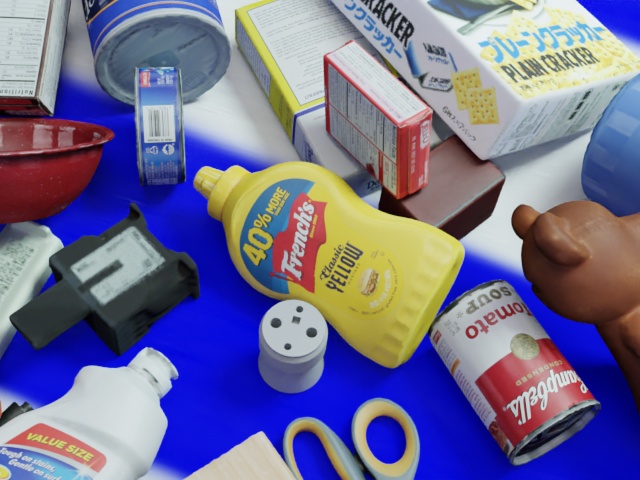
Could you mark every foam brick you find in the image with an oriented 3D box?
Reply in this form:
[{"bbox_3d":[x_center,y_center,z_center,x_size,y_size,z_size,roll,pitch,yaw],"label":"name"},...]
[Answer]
[{"bbox_3d":[0.086,-0.028,0.769,0.078,0.053,0.051,-35,67,-23],"label":"foam brick"}]

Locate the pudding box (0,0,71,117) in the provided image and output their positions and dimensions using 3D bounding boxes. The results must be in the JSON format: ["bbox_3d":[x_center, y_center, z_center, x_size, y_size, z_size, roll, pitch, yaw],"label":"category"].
[{"bbox_3d":[-0.243,-0.151,0.813,0.090,0.039,0.113,3,75,6],"label":"pudding box"}]

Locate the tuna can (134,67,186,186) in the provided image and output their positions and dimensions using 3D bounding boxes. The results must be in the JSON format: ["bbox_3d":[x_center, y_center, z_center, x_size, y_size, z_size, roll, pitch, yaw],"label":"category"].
[{"bbox_3d":[-0.115,-0.082,0.770,0.033,0.086,0.086,-3,59,-7],"label":"tuna can"}]

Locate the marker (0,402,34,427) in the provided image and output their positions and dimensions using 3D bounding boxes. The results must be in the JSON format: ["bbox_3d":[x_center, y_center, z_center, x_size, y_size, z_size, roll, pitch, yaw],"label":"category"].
[{"bbox_3d":[-0.228,0.144,0.665,0.020,0.020,0.121,40,65,19],"label":"marker"}]

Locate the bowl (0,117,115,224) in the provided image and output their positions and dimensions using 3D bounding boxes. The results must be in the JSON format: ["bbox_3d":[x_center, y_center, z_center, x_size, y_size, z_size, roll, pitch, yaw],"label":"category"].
[{"bbox_3d":[-0.222,-0.047,0.733,0.162,0.055,0.162,1,14,0],"label":"bowl"}]

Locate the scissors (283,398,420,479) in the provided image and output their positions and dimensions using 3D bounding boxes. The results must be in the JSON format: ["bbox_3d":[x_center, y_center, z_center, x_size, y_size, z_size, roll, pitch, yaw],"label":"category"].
[{"bbox_3d":[0.058,0.179,0.662,0.096,0.016,0.202,-36,67,-21],"label":"scissors"}]

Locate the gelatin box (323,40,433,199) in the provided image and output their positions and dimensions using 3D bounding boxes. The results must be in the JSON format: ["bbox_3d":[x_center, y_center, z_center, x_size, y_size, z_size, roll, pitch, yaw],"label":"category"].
[{"bbox_3d":[0.039,-0.082,0.728,0.030,0.073,0.089,-31,56,-20],"label":"gelatin box"}]

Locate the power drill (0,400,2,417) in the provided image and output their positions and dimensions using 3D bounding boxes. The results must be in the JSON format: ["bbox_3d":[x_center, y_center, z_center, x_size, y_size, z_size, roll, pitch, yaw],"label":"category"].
[{"bbox_3d":[-0.301,0.077,0.661,0.187,0.057,0.184,-19,68,2],"label":"power drill"}]

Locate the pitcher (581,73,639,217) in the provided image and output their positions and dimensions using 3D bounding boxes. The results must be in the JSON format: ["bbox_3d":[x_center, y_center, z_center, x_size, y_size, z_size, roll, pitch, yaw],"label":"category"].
[{"bbox_3d":[0.312,-0.025,0.726,0.243,0.149,0.145,34,83,30],"label":"pitcher"}]

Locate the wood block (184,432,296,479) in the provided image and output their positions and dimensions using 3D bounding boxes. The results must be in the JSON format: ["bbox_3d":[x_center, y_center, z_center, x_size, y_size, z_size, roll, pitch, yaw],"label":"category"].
[{"bbox_3d":[-0.012,0.224,0.589,0.090,0.090,0.206,-30,66,-20],"label":"wood block"}]

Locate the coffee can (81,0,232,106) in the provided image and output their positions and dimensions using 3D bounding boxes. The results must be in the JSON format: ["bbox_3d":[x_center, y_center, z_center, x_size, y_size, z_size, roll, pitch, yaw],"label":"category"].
[{"bbox_3d":[-0.133,-0.188,0.823,0.102,0.103,0.140,-11,60,-10],"label":"coffee can"}]

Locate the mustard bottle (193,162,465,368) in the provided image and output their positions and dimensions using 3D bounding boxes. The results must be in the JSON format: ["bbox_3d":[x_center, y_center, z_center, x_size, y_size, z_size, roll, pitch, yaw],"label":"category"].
[{"bbox_3d":[-0.005,0.001,0.729,0.192,0.058,0.096,30,103,16],"label":"mustard bottle"}]

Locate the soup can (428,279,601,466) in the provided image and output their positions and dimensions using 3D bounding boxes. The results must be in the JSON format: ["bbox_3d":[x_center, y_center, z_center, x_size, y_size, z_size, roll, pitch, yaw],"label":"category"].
[{"bbox_3d":[0.124,0.085,0.694,0.068,0.068,0.102,-24,62,-17],"label":"soup can"}]

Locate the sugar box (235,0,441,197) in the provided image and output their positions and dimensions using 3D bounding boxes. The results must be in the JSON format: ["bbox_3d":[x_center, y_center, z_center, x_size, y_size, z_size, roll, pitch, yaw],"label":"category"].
[{"bbox_3d":[0.010,-0.116,0.822,0.093,0.048,0.176,-20,66,-15],"label":"sugar box"}]

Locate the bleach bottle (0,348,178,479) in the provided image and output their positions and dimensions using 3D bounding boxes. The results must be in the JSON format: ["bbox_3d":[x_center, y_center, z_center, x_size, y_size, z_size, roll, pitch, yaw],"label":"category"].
[{"bbox_3d":[-0.185,0.155,0.637,0.103,0.068,0.250,35,61,16],"label":"bleach bottle"}]
